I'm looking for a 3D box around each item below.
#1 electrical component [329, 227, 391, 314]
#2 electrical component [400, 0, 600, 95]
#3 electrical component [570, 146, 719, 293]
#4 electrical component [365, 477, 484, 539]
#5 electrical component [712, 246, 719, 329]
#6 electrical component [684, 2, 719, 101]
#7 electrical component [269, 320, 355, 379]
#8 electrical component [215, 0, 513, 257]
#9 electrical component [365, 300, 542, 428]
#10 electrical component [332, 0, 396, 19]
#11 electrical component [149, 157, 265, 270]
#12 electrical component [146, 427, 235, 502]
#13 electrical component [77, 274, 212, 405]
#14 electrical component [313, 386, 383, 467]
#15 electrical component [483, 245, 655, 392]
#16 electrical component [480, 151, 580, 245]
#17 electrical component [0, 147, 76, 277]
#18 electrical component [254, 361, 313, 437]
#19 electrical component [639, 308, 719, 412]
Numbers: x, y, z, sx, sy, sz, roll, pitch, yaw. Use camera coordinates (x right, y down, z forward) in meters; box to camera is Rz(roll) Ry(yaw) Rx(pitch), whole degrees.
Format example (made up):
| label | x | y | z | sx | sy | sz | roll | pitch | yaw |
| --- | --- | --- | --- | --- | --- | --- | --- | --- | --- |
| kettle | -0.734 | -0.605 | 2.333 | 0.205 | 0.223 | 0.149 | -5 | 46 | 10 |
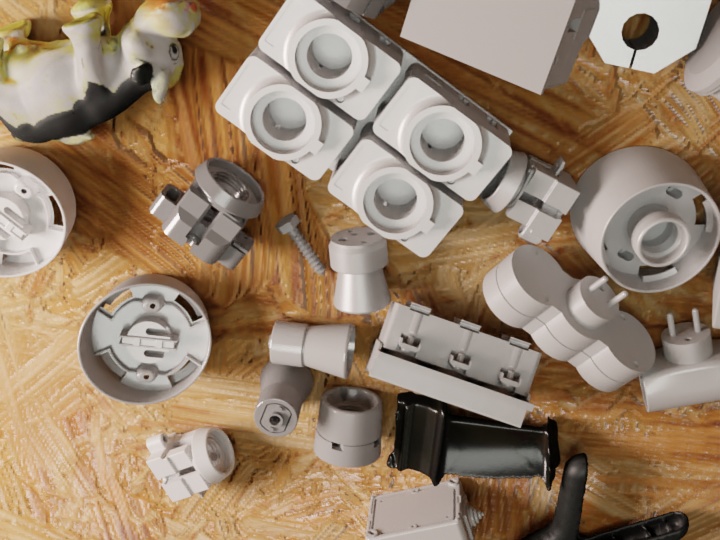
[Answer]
| label | x | y | z | sx | sy | sz | roll | pitch | yaw |
| --- | --- | --- | --- | --- | --- | --- | --- | --- | --- |
| electrical component | 0.000 | 0.000 | 0.820 | 0.045 | 0.045 | 0.055 | -2 | 113 | 6 |
| electrical component | 0.111 | -0.221 | 0.686 | 0.105 | 0.060 | 0.186 | 27 | 115 | 21 |
| electrical component | 0.211 | -0.035 | 0.789 | 0.099 | 0.064 | 0.099 | -4 | 120 | -6 |
| electrical component | 0.059 | 0.221 | 0.900 | 0.096 | 0.061 | 0.061 | -14 | 111 | 11 |
| electrical component | 0.282 | -0.011 | 0.762 | 0.048 | 0.099 | 0.099 | 9 | 114 | 15 |
| electrical component | 0.258 | -0.147 | 0.716 | 0.051 | 0.080 | 0.080 | 24 | 113 | -11 |
| electrical component | -0.039 | 0.060 | 0.852 | 0.065 | 0.044 | 0.044 | 7 | 114 | 8 |
| electrical component | 0.004 | -0.105 | 0.766 | 0.186 | 0.060 | 0.105 | 35 | 112 | -10 |
| electrical component | 0.073 | 0.069 | 0.829 | 0.121 | 0.079 | 0.063 | 19 | 89 | -4 |
| electrical component | -0.003 | -0.208 | 0.713 | 0.080 | 0.080 | 0.051 | 30 | 117 | -8 |
| electrical component | -0.108 | -0.046 | 0.803 | 0.078 | 0.058 | 0.057 | 37 | 114 | -10 |
| electrical component | -0.139 | 0.159 | 0.901 | 0.055 | 0.048 | 0.066 | -21 | 110 | 21 |
| electrical component | -0.166 | 0.053 | 0.843 | 0.099 | 0.064 | 0.099 | -1 | 105 | -4 |
| electrical component | -0.008 | 0.125 | 0.870 | 0.055 | 0.055 | 0.047 | 6 | 110 | 2 |
| electrical component | 0.167 | 0.029 | 0.800 | 0.138 | 0.052 | 0.074 | 35 | 136 | -10 |
| electrical component | 0.122 | -0.057 | 0.785 | 0.055 | 0.048 | 0.066 | 25 | 113 | -14 |
| electrical component | -0.268 | -0.044 | 0.814 | 0.099 | 0.064 | 0.099 | 2 | 113 | 4 |
| electrical component | -0.063 | 0.103 | 0.858 | 0.044 | 0.065 | 0.044 | 2 | 113 | 4 |
| electrical component | 0.253 | 0.066 | 0.827 | 0.077 | 0.043 | 0.079 | -11 | 112 | 10 |
